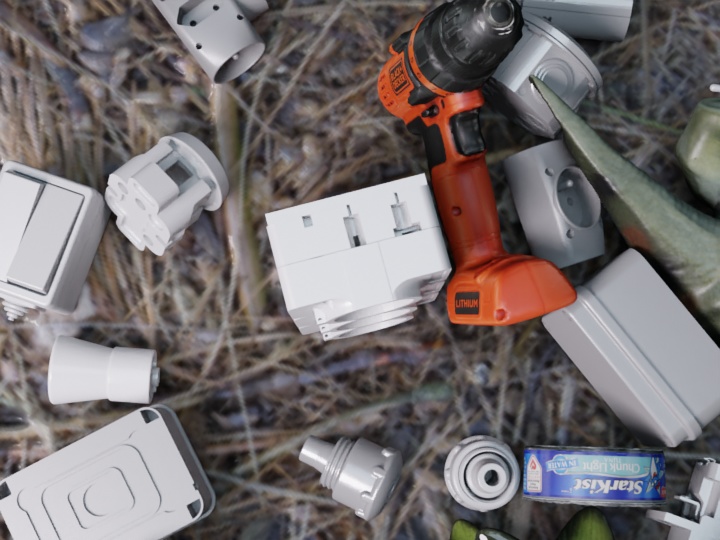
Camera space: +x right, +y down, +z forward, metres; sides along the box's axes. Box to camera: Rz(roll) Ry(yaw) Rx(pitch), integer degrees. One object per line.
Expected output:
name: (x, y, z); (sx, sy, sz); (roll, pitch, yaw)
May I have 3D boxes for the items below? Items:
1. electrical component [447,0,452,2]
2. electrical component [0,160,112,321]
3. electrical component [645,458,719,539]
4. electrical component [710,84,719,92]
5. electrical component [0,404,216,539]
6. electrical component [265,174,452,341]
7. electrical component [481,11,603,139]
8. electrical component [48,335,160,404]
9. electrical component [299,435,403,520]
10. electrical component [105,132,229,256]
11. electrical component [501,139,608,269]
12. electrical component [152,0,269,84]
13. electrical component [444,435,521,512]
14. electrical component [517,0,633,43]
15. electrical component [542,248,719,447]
electrical component: (0.076, -0.194, 0.704); (0.040, 0.078, 0.040); (-1, 96, -5)
electrical component: (-0.208, -0.014, 0.685); (0.062, 0.061, 0.096); (19, 83, 2)
electrical component: (0.227, 0.155, 0.674); (0.081, 0.042, 0.063); (20, 79, 2)
electrical component: (0.266, -0.105, 0.705); (0.076, 0.047, 0.083); (8, 83, 1)
electrical component: (-0.155, 0.140, 0.667); (0.113, 0.057, 0.078); (-27, 83, -4)
electrical component: (0.000, 0.000, 0.638); (0.089, 0.150, 0.061); (-15, 82, -2)
electrical component: (0.111, -0.126, 0.692); (0.080, 0.080, 0.051); (38, 89, 5)
electrical component: (-0.161, 0.066, 0.685); (0.065, 0.044, 0.044); (5, 82, -4)
electrical component: (-0.007, 0.125, 0.676); (0.062, 0.048, 0.048); (24, 83, 10)
electrical component: (-0.122, -0.051, 0.686); (0.058, 0.078, 0.057); (46, 62, 2)
electrical component: (0.135, -0.044, 0.693); (0.079, 0.044, 0.077); (-16, 87, -40)
electrical component: (-0.088, -0.177, 0.716); (0.079, 0.043, 0.077); (-36, 84, -4)
electrical component: (0.078, 0.127, 0.666); (0.048, 0.062, 0.048); (0, 82, 0)
electrical component: (0.136, -0.177, 0.716); (0.081, 0.043, 0.043); (6, 83, 1)
electrical component: (0.173, 0.051, 0.669); (0.057, 0.078, 0.113); (-38, 84, -7)
